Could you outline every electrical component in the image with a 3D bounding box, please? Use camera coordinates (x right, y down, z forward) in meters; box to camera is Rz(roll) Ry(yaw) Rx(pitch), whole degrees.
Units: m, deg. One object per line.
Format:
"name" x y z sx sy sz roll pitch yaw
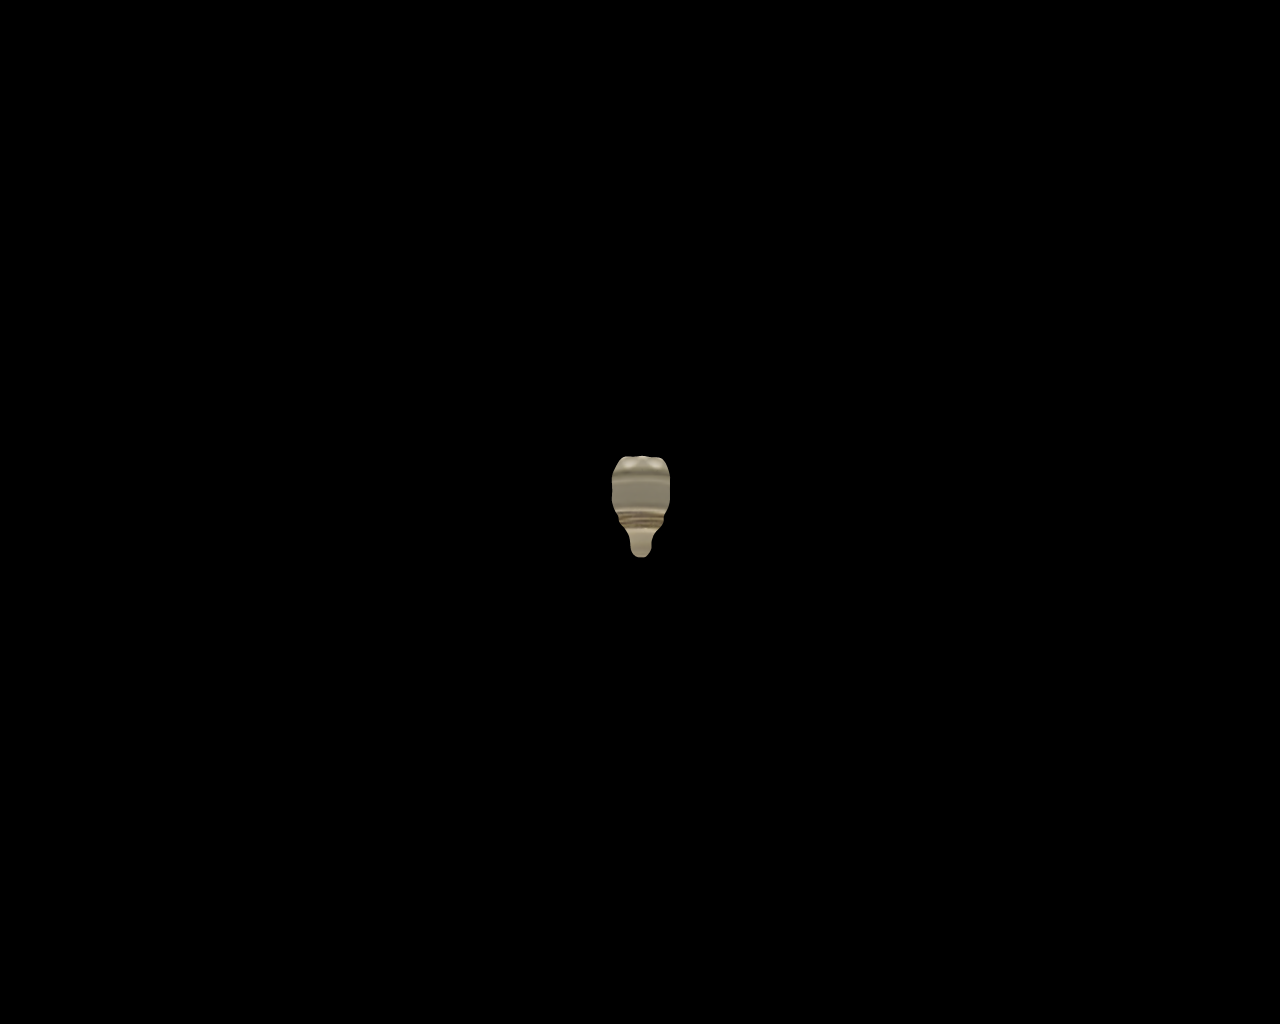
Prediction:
"electrical component" 0.001 -0.003 0.650 0.035 0.061 0.035 0 -4 0
